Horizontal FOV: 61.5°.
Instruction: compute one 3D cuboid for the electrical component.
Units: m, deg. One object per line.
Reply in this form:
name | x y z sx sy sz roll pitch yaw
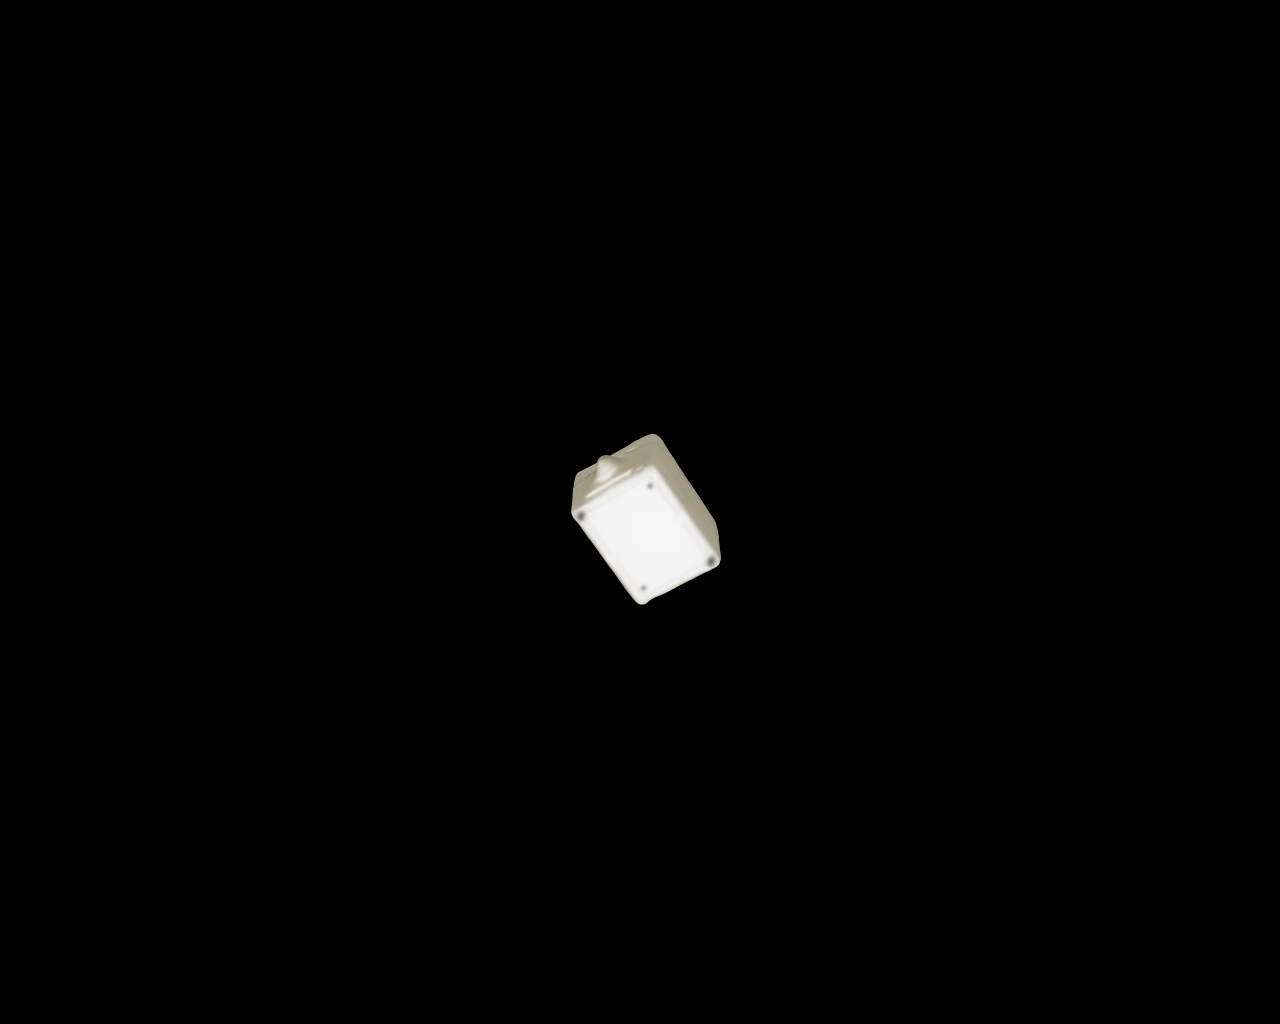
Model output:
electrical component | 0.001 -0.003 0.650 0.061 0.096 0.061 -29 24 14
